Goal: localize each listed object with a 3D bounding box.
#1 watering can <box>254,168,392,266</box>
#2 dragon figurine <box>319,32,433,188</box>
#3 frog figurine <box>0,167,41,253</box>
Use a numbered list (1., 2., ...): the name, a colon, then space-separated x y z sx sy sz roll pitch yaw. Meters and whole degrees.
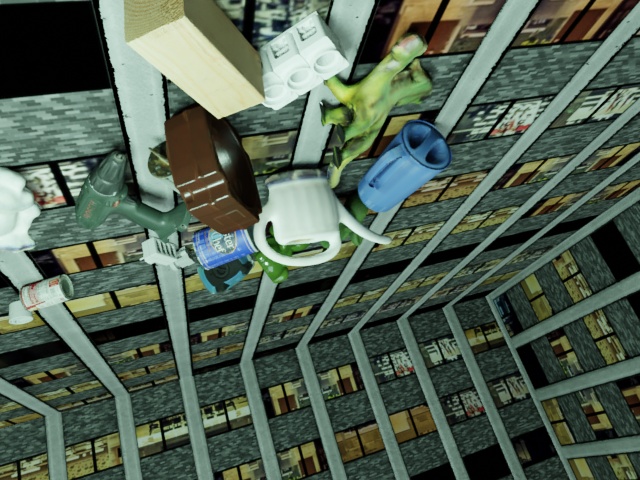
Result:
1. watering can: 0.004 -0.060 1.194 0.349 0.225 0.103 -8 173 -29
2. dragon figurine: 0.121 -0.249 1.008 0.244 0.124 0.403 -23 160 -11
3. frog figurine: -0.574 -0.060 0.913 0.137 0.125 0.157 1 115 -23
